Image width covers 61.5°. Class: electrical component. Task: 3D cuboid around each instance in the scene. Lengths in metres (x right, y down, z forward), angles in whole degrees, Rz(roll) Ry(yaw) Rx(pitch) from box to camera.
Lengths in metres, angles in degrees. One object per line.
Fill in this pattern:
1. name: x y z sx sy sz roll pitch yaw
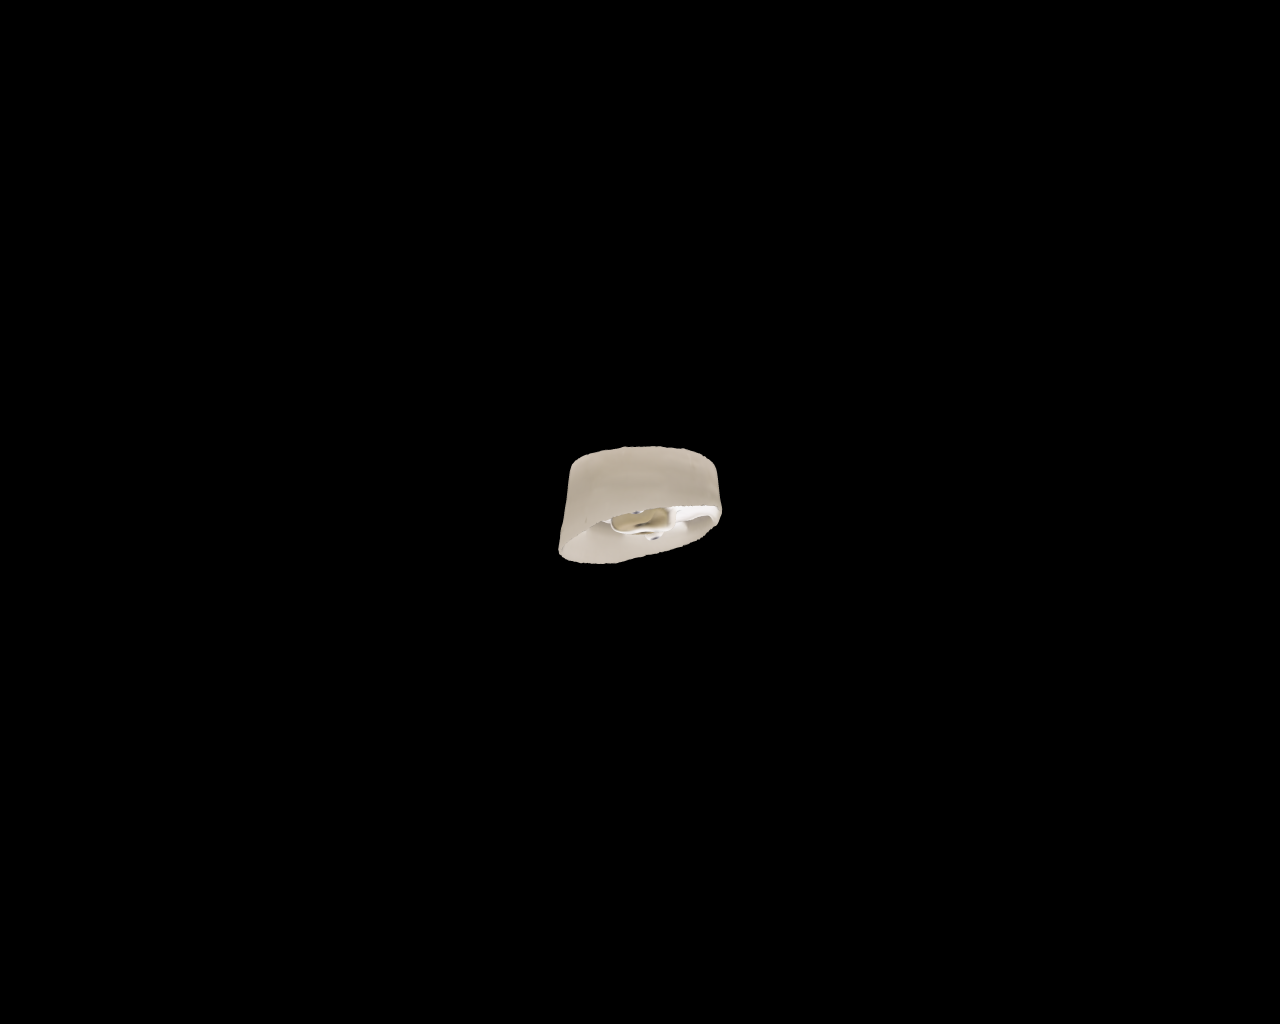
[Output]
1. electrical component: 0.001 -0.003 0.650 0.099 0.064 0.099 0 -16 0
